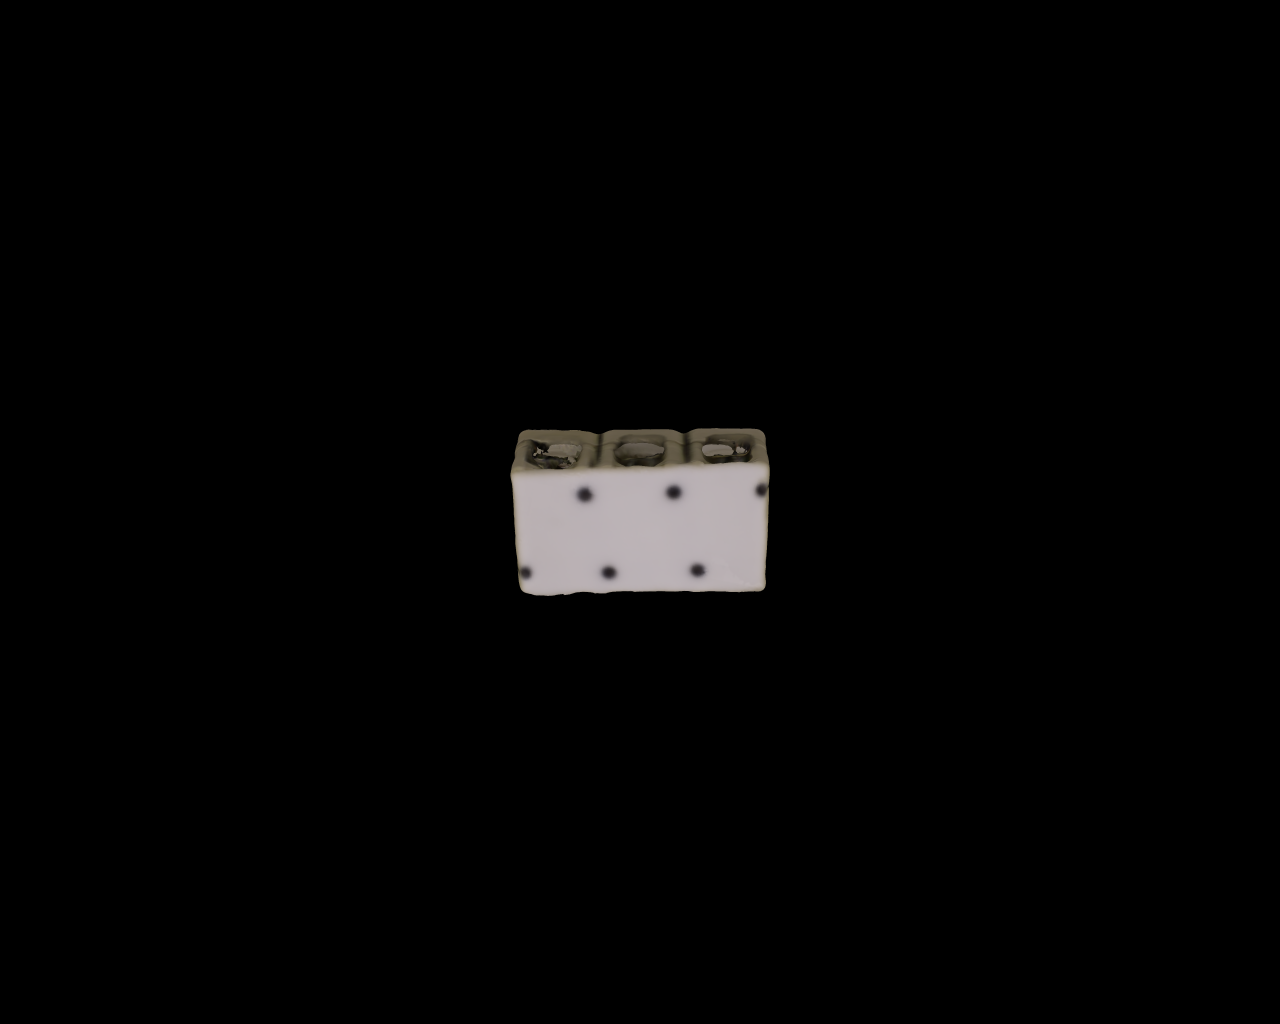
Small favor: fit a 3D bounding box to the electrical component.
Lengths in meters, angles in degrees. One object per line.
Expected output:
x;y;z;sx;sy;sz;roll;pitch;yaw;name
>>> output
0.001;-0.003;0.650;0.150;0.089;0.062;0;29;0;electrical component
